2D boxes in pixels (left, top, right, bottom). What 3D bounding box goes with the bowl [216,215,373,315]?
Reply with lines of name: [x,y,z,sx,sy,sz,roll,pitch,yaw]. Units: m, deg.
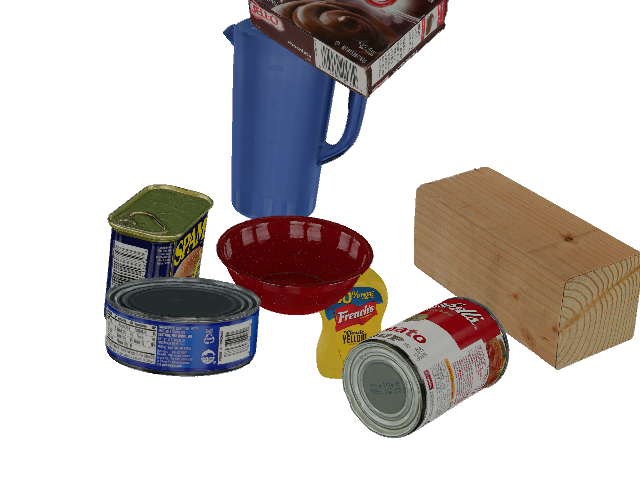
bowl: [-0.028,0.031,1.105,0.162,0.055,0.162,3,27,-2]

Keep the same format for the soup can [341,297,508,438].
soup can: [0.071,0.084,0.714,0.069,0.068,0.102,0,13,42]

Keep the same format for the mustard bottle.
mustard bottle: [0.043,0.091,1.444,0.096,0.192,0.058,-2,20,-6]

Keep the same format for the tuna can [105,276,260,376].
tuna can: [-0.077,0.047,0.598,0.086,0.034,0.086,4,12,-1]

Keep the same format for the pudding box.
pudding box: [0.019,-0.162,0.749,0.114,0.090,0.039,37,-23,20]

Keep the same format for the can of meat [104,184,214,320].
can of meat: [-0.125,0.014,0.817,0.057,0.084,0.102,14,22,9]

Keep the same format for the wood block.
wood block: [0.181,0.017,0.967,0.090,0.090,0.206,-17,32,-26]

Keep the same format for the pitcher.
pitcher: [-0.039,-0.146,1.309,0.144,0.243,0.149,-6,27,-25]
